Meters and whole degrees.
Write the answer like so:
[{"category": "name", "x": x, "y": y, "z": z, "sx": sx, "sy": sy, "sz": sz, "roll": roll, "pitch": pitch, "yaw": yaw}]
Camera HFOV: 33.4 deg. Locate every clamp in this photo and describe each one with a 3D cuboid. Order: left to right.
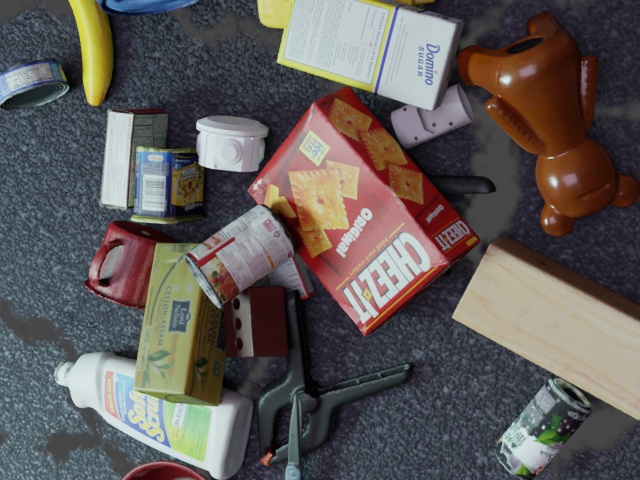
[{"category": "clamp", "x": -0.018, "y": 0.167, "z": 1.213, "sx": 0.164, "sy": 0.036, "sz": 0.210, "roll": 40, "pitch": 111, "yaw": 1}, {"category": "clamp", "x": 0.095, "y": -0.039, "z": 1.154, "sx": 0.172, "sy": 0.039, "sz": 0.120, "roll": 26, "pitch": 106, "yaw": 23}]

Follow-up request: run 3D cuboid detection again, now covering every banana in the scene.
[{"category": "banana", "x": -0.281, "y": -0.261, "z": 1.267, "sx": 0.070, "sy": 0.037, "sz": 0.198, "roll": -24, "pitch": 86, "yaw": 38}]

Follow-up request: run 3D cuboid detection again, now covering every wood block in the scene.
[{"category": "wood block", "x": 0.252, "y": 0.085, "z": 1.084, "sx": 0.206, "sy": 0.090, "sz": 0.090, "roll": 29, "pitch": 104, "yaw": 15}]

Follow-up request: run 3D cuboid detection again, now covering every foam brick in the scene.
[{"category": "foam brick", "x": -0.071, "y": 0.090, "z": 1.174, "sx": 0.053, "sy": 0.051, "sz": 0.078, "roll": -9, "pitch": 85, "yaw": 49}]

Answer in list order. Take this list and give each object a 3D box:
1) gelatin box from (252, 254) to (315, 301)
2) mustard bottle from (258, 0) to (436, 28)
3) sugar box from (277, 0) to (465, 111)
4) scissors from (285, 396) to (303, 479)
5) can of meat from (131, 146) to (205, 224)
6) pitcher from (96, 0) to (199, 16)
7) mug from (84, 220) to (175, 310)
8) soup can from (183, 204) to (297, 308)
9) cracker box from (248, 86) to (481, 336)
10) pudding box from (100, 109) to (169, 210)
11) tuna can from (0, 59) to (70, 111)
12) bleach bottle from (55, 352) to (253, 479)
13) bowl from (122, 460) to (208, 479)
[{"category": "gelatin box", "x": -0.055, "y": 0.035, "z": 1.220, "sx": 0.073, "sy": 0.030, "sz": 0.089, "roll": -21, "pitch": 92, "yaw": 21}, {"category": "mustard bottle", "x": 0.031, "y": -0.269, "z": 1.139, "sx": 0.192, "sy": 0.058, "sz": 0.096, "roll": 8, "pitch": 100, "yaw": 18}, {"category": "sugar box", "x": 0.051, "y": -0.203, "z": 1.094, "sx": 0.176, "sy": 0.048, "sz": 0.093, "roll": 19, "pitch": 112, "yaw": 13}, {"category": "scissors", "x": -0.013, "y": 0.277, "z": 1.222, "sx": 0.096, "sy": 0.016, "sz": 0.202, "roll": 23, "pitch": 116, "yaw": 8}, {"category": "can of meat", "x": -0.170, "y": -0.064, "z": 1.213, "sx": 0.057, "sy": 0.102, "sz": 0.084, "roll": 5, "pitch": 96, "yaw": 19}, {"category": "pitcher", "x": -0.210, "y": -0.377, "z": 1.171, "sx": 0.145, "sy": 0.149, "sz": 0.243, "roll": -13, "pitch": 88, "yaw": 20}, {"category": "mug", "x": -0.224, "y": 0.027, "z": 1.238, "sx": 0.093, "sy": 0.117, "sz": 0.081, "roll": 24, "pitch": 99, "yaw": 28}, {"category": "soup can", "x": -0.084, "y": 0.016, "z": 1.130, "sx": 0.102, "sy": 0.068, "sz": 0.068, "roll": -35, "pitch": 83, "yaw": -13}, {"category": "cracker box", "x": 0.039, "y": -0.027, "z": 1.126, "sx": 0.214, "sy": 0.071, "sz": 0.164, "roll": 51, "pitch": 136, "yaw": 8}, {"category": "pudding box", "x": -0.213, "y": -0.095, "z": 1.231, "sx": 0.039, "sy": 0.090, "sz": 0.113, "roll": 8, "pitch": 99, "yaw": 18}, {"category": "tuna can", "x": -0.345, "y": -0.184, "z": 1.270, "sx": 0.086, "sy": 0.086, "sz": 0.034, "roll": -21, "pitch": 87, "yaw": 21}, {"category": "bleach bottle", "x": -0.208, "y": 0.200, "z": 1.279, "sx": 0.251, "sy": 0.068, "sz": 0.102, "roll": 14, "pitch": 98, "yaw": 20}, {"category": "bowl", "x": -0.170, "y": 0.336, "z": 1.283, "sx": 0.162, "sy": 0.055, "sz": 0.162, "roll": 2, "pitch": 97, "yaw": 19}]
